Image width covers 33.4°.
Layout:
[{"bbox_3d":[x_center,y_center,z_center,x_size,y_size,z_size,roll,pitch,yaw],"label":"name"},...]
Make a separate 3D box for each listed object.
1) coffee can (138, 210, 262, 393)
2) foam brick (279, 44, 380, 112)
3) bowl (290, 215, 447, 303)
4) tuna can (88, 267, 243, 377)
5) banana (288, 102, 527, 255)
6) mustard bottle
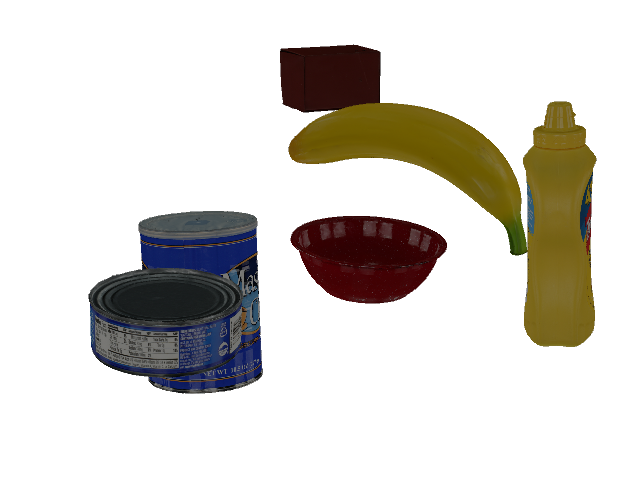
[{"bbox_3d":[-0.104,0.051,0.935,0.103,0.140,0.103,-2,11,0],"label":"coffee can"},{"bbox_3d":[0.009,-0.146,0.958,0.078,0.051,0.053,-7,19,-23],"label":"foam brick"},{"bbox_3d":[0.049,0.024,1.106,0.162,0.055,0.162,2,18,-1],"label":"bowl"},{"bbox_3d":[-0.086,0.045,0.601,0.086,0.034,0.086,2,18,-1],"label":"tuna can"},{"bbox_3d":[0.057,-0.056,0.708,0.198,0.070,0.037,26,14,35],"label":"banana"},{"bbox_3d":[0.194,-0.017,0.868,0.058,0.192,0.096,1,17,16],"label":"mustard bottle"}]
